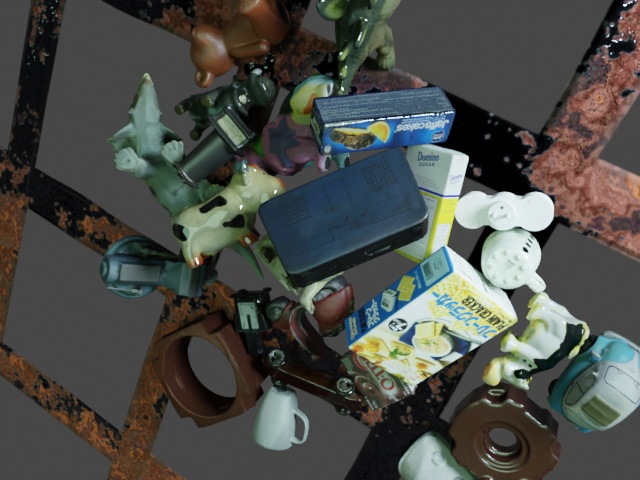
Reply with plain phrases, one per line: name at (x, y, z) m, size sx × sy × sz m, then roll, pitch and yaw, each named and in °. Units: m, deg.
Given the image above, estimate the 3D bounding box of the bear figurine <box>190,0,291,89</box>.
bear figurine at (-0.152, -0.345, 0.876) m, size 0.196 × 0.131 × 0.120 m, roll -14°, pitch 63°, yaw 22°

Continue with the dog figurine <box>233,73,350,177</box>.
dog figurine at (-0.067, -0.175, 0.891) m, size 0.219 × 0.108 × 0.191 m, roll 6°, pitch 106°, yaw 25°

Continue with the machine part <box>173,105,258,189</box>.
machine part at (-0.172, -0.145, 0.858) m, size 0.139 × 0.039 × 0.084 m, roll -43°, pitch 91°, yaw 6°

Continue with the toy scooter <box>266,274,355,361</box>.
toy scooter at (-0.003, 0.144, 0.958) m, size 0.184 × 0.075 × 0.135 m, roll -26°, pitch 92°, yaw 29°

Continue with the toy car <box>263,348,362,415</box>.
toy car at (-0.013, 0.258, 0.992) m, size 0.202 × 0.053 × 0.089 m, roll 16°, pitch 137°, yaw 20°

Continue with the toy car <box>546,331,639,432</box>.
toy car at (0.407, 0.220, 0.783) m, size 0.109 × 0.103 × 0.161 m, roll 40°, pitch 113°, yaw 11°

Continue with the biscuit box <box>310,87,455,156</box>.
biscuit box at (0.091, -0.172, 0.778) m, size 0.059 × 0.203 × 0.063 m, roll 98°, pitch 160°, yaw -51°

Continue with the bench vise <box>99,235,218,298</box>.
bench vise at (-0.324, 0.050, 1.040) m, size 0.241 × 0.223 × 0.128 m, roll 11°, pitch 105°, yaw 52°

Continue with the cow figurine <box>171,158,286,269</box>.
cow figurine at (-0.145, -0.048, 0.860) m, size 0.195 × 0.085 × 0.127 m, roll -24°, pitch 103°, yaw 3°

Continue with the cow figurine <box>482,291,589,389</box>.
cow figurine at (0.327, 0.172, 0.824) m, size 0.098 × 0.068 × 0.167 m, roll 33°, pitch 113°, yaw 11°

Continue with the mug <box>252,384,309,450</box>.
mug at (-0.073, 0.340, 1.034) m, size 0.110 × 0.081 × 0.107 m, roll 14°, pitch 101°, yaw 28°

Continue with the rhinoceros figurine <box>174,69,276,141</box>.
rhinoceros figurine at (-0.159, -0.231, 0.918) m, size 0.190 × 0.112 × 0.073 m, roll -5°, pitch 122°, yaw 37°

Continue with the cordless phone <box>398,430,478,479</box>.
cordless phone at (0.182, 0.422, 0.885) m, size 0.146 × 0.184 × 0.089 m, roll 50°, pitch 121°, yaw 5°

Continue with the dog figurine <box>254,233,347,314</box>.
dog figurine at (0.000, 0.000, 0.887) m, size 0.190 × 0.121 × 0.172 m, roll -43°, pitch 65°, yaw -9°

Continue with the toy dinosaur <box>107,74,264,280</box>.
toy dinosaur at (-0.249, -0.090, 0.978) m, size 0.131 × 0.192 × 0.404 m, roll -34°, pitch 105°, yaw -5°

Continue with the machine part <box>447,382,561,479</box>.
machine part at (0.299, 0.325, 0.881) m, size 0.180 × 0.056 × 0.179 m, roll 5°, pitch 104°, yaw 22°

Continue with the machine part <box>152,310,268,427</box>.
machine part at (-0.219, 0.256, 1.074) m, size 0.201 × 0.087 × 0.201 m, roll -27°, pitch 90°, yaw 26°

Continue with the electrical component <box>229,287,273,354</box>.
electrical component at (-0.122, 0.153, 1.026) m, size 0.075 × 0.048 × 0.119 m, roll -9°, pitch 100°, yaw 25°

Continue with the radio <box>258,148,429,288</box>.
radio at (0.038, -0.030, 0.786) m, size 0.230 × 0.073 × 0.131 m, roll -23°, pitch 66°, yaw 2°

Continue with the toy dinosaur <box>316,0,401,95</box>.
toy dinosaur at (0.091, -0.382, 0.717) m, size 0.105 × 0.198 × 0.470 m, roll 22°, pitch 112°, yaw 14°
